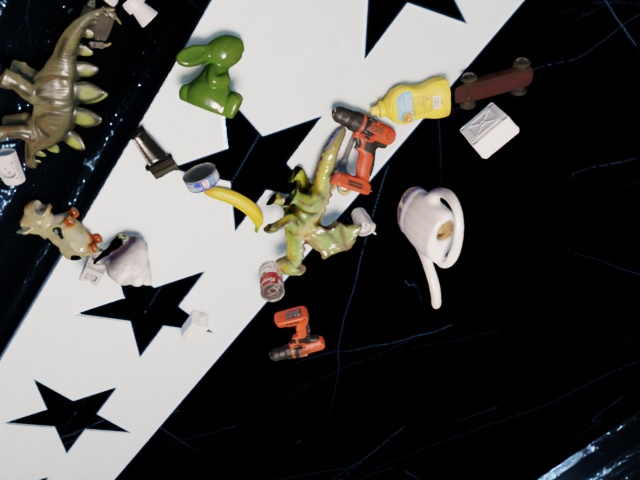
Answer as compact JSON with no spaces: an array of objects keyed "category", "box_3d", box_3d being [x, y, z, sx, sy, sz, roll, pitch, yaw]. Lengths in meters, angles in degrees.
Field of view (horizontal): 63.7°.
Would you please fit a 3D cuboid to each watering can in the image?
[{"category":"watering can","box_3d":[0.292,0.002,1.391,0.104,0.340,0.228,-11,37,-23]}]

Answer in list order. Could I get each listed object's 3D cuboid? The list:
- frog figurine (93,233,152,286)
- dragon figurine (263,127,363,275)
[{"category":"frog figurine","box_3d":[-0.490,0.069,1.359,0.122,0.157,0.141,-22,34,20]},{"category":"dragon figurine","box_3d":[0.004,-0.067,1.339,0.240,0.407,0.124,38,11,-25]}]
